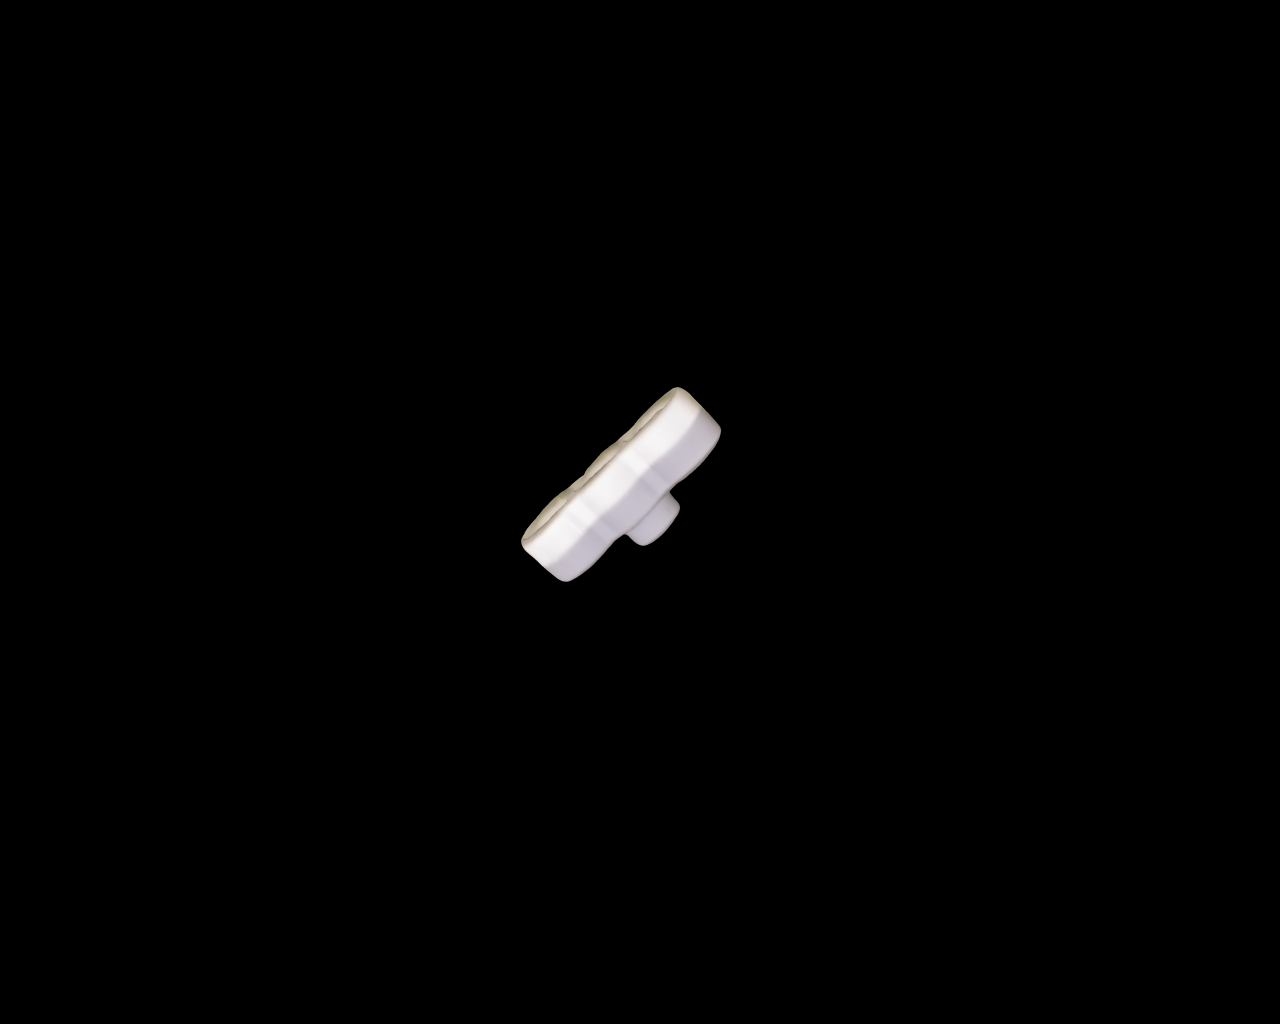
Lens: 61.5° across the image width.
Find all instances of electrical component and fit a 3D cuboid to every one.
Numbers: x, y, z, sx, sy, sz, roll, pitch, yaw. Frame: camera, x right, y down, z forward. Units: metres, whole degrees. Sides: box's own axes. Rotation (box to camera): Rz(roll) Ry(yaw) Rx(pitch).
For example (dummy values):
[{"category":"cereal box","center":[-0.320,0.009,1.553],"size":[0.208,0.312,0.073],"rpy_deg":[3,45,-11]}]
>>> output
[{"category":"electrical component","center":[0.001,-0.003,0.650],"size":[0.138,0.073,0.052],"rpy_deg":[-43,12,11]}]
